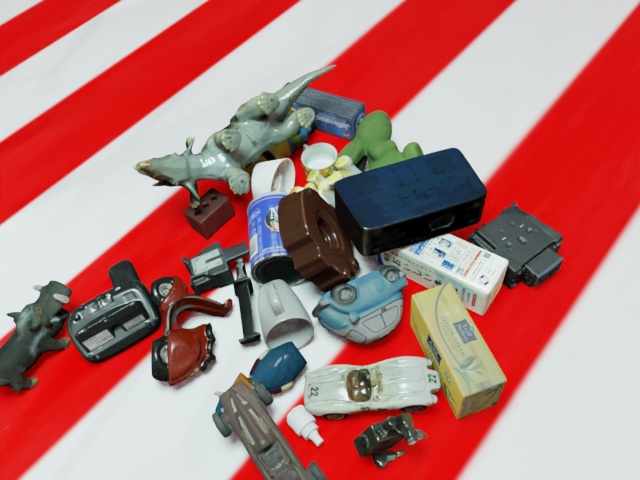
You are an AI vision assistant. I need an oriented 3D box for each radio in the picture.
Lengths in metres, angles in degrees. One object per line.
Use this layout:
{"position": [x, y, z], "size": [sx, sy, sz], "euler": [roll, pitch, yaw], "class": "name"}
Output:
{"position": [0.148, -0.064, 0.885], "size": [0.230, 0.073, 0.131], "euler": [-18, 50, -8], "class": "radio"}

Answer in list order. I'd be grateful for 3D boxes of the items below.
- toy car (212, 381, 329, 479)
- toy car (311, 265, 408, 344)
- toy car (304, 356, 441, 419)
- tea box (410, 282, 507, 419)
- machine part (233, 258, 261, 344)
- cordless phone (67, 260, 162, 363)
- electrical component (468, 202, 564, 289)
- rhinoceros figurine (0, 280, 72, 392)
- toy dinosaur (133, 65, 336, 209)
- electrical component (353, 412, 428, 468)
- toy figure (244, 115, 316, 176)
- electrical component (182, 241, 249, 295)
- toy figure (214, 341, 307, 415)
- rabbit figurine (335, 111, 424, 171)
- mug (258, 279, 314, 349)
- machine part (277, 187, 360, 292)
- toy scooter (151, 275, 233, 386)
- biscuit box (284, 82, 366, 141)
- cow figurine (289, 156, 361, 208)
{"position": [-0.071, 0.288, 0.745], "size": [0.089, 0.053, 0.202], "euler": [-34, 74, -10], "class": "toy car"}
{"position": [0.074, 0.112, 0.854], "size": [0.162, 0.109, 0.103], "euler": [-20, 76, -19], "class": "toy car"}
{"position": [0.074, 0.216, 0.787], "size": [0.202, 0.056, 0.073], "euler": [-10, 53, 12], "class": "toy car"}
{"position": [0.197, 0.161, 0.791], "size": [0.068, 0.098, 0.170], "euler": [-18, 52, -5], "class": "tea box"}
{"position": [-0.125, 0.106, 0.901], "size": [0.039, 0.084, 0.139], "euler": [-5, 62, -13], "class": "machine part"}
{"position": [-0.373, 0.110, 0.946], "size": [0.147, 0.088, 0.184], "euler": [-30, 44, -11], "class": "cordless phone"}
{"position": [0.333, 0.014, 0.899], "size": [0.115, 0.058, 0.134], "euler": [-35, 56, -14], "class": "electrical component"}
{"position": [-0.485, 0.156, 0.898], "size": [0.073, 0.112, 0.190], "euler": [19, 67, 24], "class": "rhinoceros figurine"}
{"position": [-0.143, -0.192, 1.003], "size": [0.405, 0.131, 0.192], "euler": [-42, 28, -26], "class": "toy dinosaur"}
{"position": [0.094, 0.270, 0.726], "size": [0.078, 0.102, 0.045], "euler": [2, 48, -43], "class": "electrical component"}
{"position": [-0.086, -0.201, 1.110], "size": [0.180, 0.082, 0.089], "euler": [-32, 54, -17], "class": "toy figure"}
{"position": [-0.182, 0.043, 0.968], "size": [0.119, 0.047, 0.075], "euler": [-25, 55, -9], "class": "electrical component"}
{"position": [-0.091, 0.219, 0.821], "size": [0.154, 0.057, 0.064], "euler": [-36, 51, -11], "class": "toy figure"}
{"position": [0.114, -0.159, 1.028], "size": [0.159, 0.121, 0.170], "euler": [-26, 67, 17], "class": "rabbit figurine"}
{"position": [-0.068, 0.110, 0.871], "size": [0.081, 0.109, 0.107], "euler": [-28, 42, -1], "class": "mug"}
{"position": [-0.002, -0.003, 0.897], "size": [0.056, 0.179, 0.179], "euler": [-28, 50, 22], "class": "machine part"}
{"position": [-0.209, 0.144, 0.883], "size": [0.135, 0.075, 0.184], "euler": [2, 62, -19], "class": "toy scooter"}
{"position": [0.001, -0.279, 1.165], "size": [0.203, 0.059, 0.063], "euler": [22, 59, 24], "class": "biscuit box"}
{"position": [0.015, -0.083, 0.996], "size": [0.167, 0.098, 0.068], "euler": [-19, 39, 45], "class": "cow figurine"}
